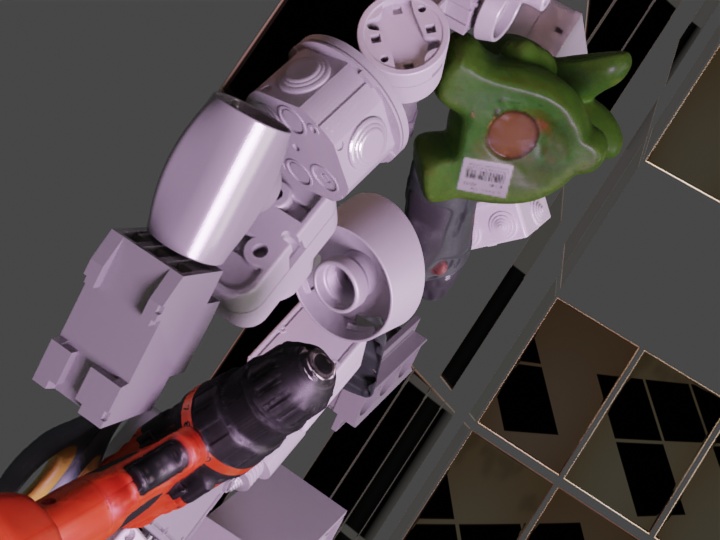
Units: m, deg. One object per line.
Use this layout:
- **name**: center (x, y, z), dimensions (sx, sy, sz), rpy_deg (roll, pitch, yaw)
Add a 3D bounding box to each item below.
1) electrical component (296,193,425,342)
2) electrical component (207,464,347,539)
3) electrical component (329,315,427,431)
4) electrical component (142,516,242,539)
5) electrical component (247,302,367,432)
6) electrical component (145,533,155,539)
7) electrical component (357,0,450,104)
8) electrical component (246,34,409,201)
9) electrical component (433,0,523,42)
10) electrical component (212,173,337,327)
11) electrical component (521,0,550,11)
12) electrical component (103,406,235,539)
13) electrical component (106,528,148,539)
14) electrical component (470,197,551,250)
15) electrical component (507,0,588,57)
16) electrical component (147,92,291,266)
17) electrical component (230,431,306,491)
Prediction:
- **electrical component**: center (0.000, 0.000, 0.774), dimensions (0.064, 0.099, 0.099), rpy_deg (-32, 151, -47)
- **electrical component**: center (-0.091, 0.255, 1.007), dimensions (0.150, 0.089, 0.061), rpy_deg (-29, 148, -62)
- **electrical component**: center (0.006, 0.091, 1.040), dimensions (0.121, 0.063, 0.078), rpy_deg (-37, 155, -54)
- **electrical component**: center (-0.122, 0.239, 0.829), dimensions (0.057, 0.113, 0.078), rpy_deg (-50, 164, -39)
- **electrical component**: center (-0.047, 0.079, 0.844), dimensions (0.096, 0.062, 0.061), rpy_deg (-48, 163, -33)
- **electrical component**: center (-0.165, 0.211, 0.759), dimensions (0.075, 0.047, 0.083), rpy_deg (-50, 164, -28)
- **electrical component**: center (0.027, -0.134, 0.661), dimensions (0.055, 0.055, 0.047), rpy_deg (-55, 169, -12)
- **electrical component**: center (-0.018, -0.081, 0.576), dimensions (0.051, 0.080, 0.080), rpy_deg (-46, 162, -23)
- **electrical component**: center (0.075, -0.183, 0.714), dimensions (0.066, 0.055, 0.048), rpy_deg (-49, 163, -30)
- **electrical component**: center (-0.057, -0.018, 0.625), dimensions (0.095, 0.054, 0.059), rpy_deg (-53, 165, -19)
- **electrical component**: center (0.105, -0.204, 0.756), dimensions (0.048, 0.062, 0.048), rpy_deg (-52, 165, -21)
- **electrical component**: center (-0.131, 0.130, 0.687), dimensions (0.061, 0.061, 0.096), rpy_deg (-53, 157, -19)
- **electrical component**: center (-0.156, 0.201, 0.656), dimensions (0.078, 0.057, 0.113), rpy_deg (-50, 134, -29)
- **electrical component**: center (0.142, -0.057, 1.115), dimensions (0.100, 0.100, 0.048), rpy_deg (-33, 108, -58)
- **electrical component**: center (0.150, -0.180, 0.954), dimensions (0.089, 0.062, 0.150), rpy_deg (-59, 166, 4)
- **electrical component**: center (-0.065, -0.047, 0.558), dimensions (0.077, 0.043, 0.079), rpy_deg (-61, 165, 12)
- **electrical component**: center (-0.087, 0.153, 0.904), dimensions (0.081, 0.043, 0.043), rpy_deg (-48, 163, -33)
